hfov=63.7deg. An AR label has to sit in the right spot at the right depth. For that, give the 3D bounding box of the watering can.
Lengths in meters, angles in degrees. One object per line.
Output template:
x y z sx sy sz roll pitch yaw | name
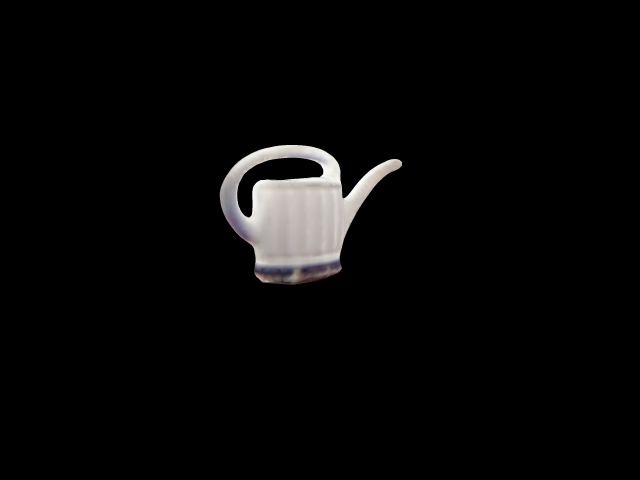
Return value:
0.003 -0.043 0.850 0.348 0.223 0.104 -4 7 -32 | watering can
